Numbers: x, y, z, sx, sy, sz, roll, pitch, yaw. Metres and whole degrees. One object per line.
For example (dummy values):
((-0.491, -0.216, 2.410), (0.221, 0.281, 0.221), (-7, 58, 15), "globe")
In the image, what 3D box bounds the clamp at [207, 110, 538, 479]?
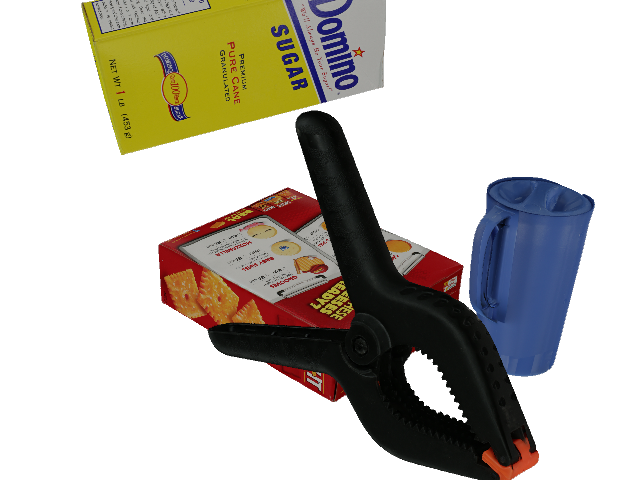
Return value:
((0.031, 0.041, 0.558), (0.210, 0.165, 0.036), (35, 32, 31), "clamp")

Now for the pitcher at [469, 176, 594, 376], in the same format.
((0.257, 0.050, 1.368), (0.149, 0.243, 0.145), (5, 23, 2), "pitcher")

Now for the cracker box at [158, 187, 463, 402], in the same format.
((-0.011, 0.040, 0.929), (0.214, 0.072, 0.163), (26, 37, 36), "cracker box")

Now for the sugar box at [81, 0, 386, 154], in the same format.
((-0.048, -0.117, 0.652), (0.176, 0.048, 0.093), (-14, -39, -8), "sugar box")
